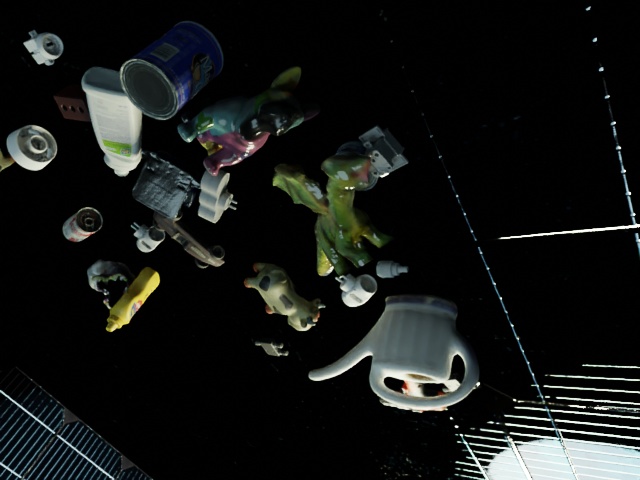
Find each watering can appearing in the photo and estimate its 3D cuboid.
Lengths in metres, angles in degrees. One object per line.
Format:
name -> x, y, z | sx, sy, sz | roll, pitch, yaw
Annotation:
watering can -> 0.147, 0.212, 1.041 | 0.347, 0.229, 0.102 | 1, 150, 29

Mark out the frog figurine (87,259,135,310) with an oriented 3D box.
frog figurine -> -0.603, 0.110, 1.489 | 0.135, 0.123, 0.161 | 46, 173, -31

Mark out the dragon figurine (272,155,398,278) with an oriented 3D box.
dragon figurine -> 0.003, -0.048, 0.958 | 0.242, 0.124, 0.405 | 52, 153, -3
